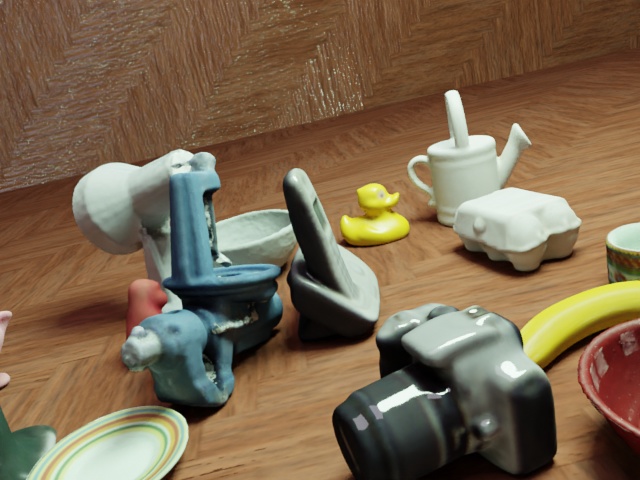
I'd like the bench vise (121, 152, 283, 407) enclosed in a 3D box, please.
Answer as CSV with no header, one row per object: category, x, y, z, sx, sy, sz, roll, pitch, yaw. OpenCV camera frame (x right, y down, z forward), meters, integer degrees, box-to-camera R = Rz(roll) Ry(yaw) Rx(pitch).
bench vise,-0.108,0.035,0.553,0.121,0.220,0.207,-9,19,10

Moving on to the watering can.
watering can,0.220,-0.128,0.857,0.173,0.194,0.100,-15,19,-8

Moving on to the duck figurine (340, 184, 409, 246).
duck figurine,0.078,-0.042,0.870,0.104,0.086,0.077,-8,19,13

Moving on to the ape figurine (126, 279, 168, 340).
ape figurine,-0.191,0.087,0.657,0.076,0.092,0.077,-25,22,-33

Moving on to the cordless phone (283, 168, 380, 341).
cordless phone,0.006,0.002,0.629,0.094,0.185,0.147,-11,19,6

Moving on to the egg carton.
egg carton,0.239,-0.017,0.714,0.107,0.069,0.150,-19,19,-18

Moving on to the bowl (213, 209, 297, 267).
bowl,-0.103,0.015,0.839,0.167,0.075,0.167,-11,18,4

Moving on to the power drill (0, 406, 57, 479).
power drill,-0.296,0.109,0.476,0.076,0.209,0.229,-18,19,-14

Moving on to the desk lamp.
desk lamp,-0.199,-0.006,0.745,0.202,0.214,0.118,-2,21,29

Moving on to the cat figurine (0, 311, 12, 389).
cat figurine,-0.406,0.128,0.638,0.128,0.118,0.067,-14,18,-4

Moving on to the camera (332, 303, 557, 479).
camera,0.072,0.106,0.412,0.137,0.101,0.142,-19,19,-19
